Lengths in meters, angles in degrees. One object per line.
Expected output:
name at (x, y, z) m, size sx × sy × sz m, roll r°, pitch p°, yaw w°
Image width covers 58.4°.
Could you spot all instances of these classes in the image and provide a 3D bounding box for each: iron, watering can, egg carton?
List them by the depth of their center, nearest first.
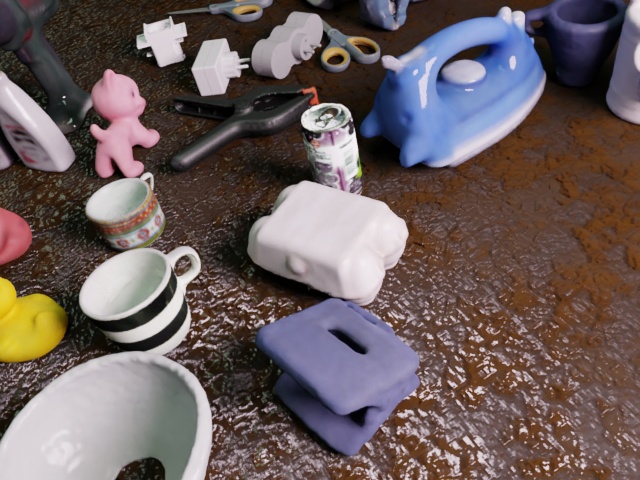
egg carton at (0.005, 0.002, 0.564) m, size 0.149 × 0.069 × 0.107 m, roll 18°, pitch 54°, yaw 27°
watering can at (0.371, -0.221, 0.599) m, size 0.100 × 0.194 × 0.173 m, roll 3°, pitch 48°, yaw 16°
iron at (0.169, -0.193, 0.658) m, size 0.259 × 0.142 × 0.118 m, roll -31°, pitch 48°, yaw -16°

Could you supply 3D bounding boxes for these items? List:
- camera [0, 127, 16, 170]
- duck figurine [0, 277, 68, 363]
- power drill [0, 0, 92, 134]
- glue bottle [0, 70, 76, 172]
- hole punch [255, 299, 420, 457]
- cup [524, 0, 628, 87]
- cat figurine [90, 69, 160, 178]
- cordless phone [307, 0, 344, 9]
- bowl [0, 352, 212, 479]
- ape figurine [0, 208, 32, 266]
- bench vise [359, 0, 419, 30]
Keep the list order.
camera at (-0.509, -0.106, 0.767) m, size 0.143 × 0.101 × 0.136 m, roll -13°, pitch 46°, yaw 2°
duck figurine at (-0.310, 0.069, 0.564) m, size 0.104 × 0.086 × 0.077 m, roll 5°, pitch 49°, yaw 18°
power drill at (-0.411, -0.259, 0.812) m, size 0.075 × 0.209 × 0.229 m, roll -7°, pitch 46°, yaw 7°
glue bottle at (-0.392, -0.165, 0.744) m, size 0.078 × 0.173 × 0.037 m, roll 6°, pitch 49°, yaw 19°
hole punch at (0.015, 0.094, 0.459) m, size 0.101 × 0.091 × 0.108 m, roll -40°, pitch 51°, yaw -23°
cup at (0.305, -0.239, 0.702) m, size 0.117 × 0.095 × 0.092 m, roll 8°, pitch 50°, yaw 20°
cat figurine at (-0.268, -0.163, 0.751) m, size 0.067 × 0.118 × 0.128 m, roll -3°, pitch 47°, yaw 11°
cordless phone at (-0.002, -0.498, 0.956) m, size 0.094 × 0.185 × 0.147 m, roll -25°, pitch 47°, yaw -10°
bowl at (-0.154, 0.174, 0.436) m, size 0.167 × 0.075 × 0.167 m, roll -7°, pitch 46°, yaw 7°
ape figurine at (-0.384, -0.014, 0.657) m, size 0.076 × 0.092 × 0.077 m, roll -28°, pitch 47°, yaw -13°
bench vise at (0.127, -0.440, 0.846) m, size 0.121 × 0.220 × 0.208 m, roll 19°, pitch 54°, yaw 28°
